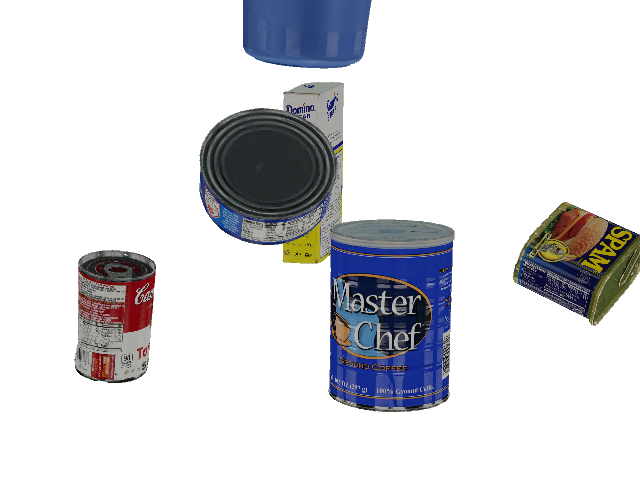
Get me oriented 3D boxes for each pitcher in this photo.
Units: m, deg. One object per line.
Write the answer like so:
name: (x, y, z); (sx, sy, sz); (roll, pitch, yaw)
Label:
pitcher: (0.000, -0.271, 0.899); (0.145, 0.243, 0.149); (7, 18, 7)

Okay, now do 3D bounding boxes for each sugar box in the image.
sugar box: (-0.008, -0.071, 1.103); (0.048, 0.176, 0.093); (3, 15, 16)

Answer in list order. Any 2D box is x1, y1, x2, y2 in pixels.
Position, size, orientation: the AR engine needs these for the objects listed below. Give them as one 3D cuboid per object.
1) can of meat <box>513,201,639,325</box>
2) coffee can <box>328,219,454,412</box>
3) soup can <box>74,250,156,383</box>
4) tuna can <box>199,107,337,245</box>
can of meat: (0.236, 0.018, 0.971); (0.084, 0.057, 0.101); (28, 48, 28)
coffee can: (0.058, 0.059, 0.887); (0.103, 0.140, 0.103); (0, 10, 0)
soup can: (-0.185, 0.068, 0.955); (0.068, 0.102, 0.068); (7, 19, -2)
tuna can: (-0.034, -0.040, 0.674); (0.086, 0.086, 0.034); (0, -33, -8)
